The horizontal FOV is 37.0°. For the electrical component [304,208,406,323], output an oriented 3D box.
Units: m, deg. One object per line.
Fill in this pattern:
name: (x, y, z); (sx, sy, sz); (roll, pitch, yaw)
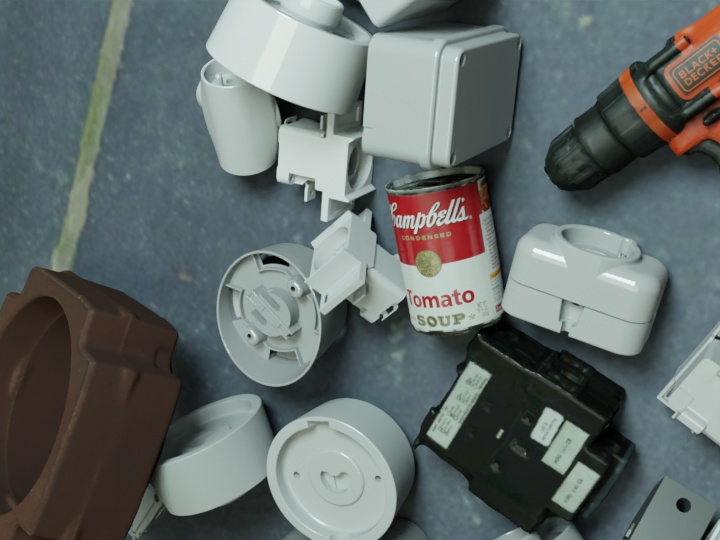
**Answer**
electrical component: (0.000, 0.000, 0.762); (0.064, 0.081, 0.042); (36, 124, -22)

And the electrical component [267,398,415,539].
electrical component: (-0.010, 0.150, 0.823); (0.108, 0.060, 0.108); (8, 110, 24)

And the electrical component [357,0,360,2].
electrical component: (-0.015, -0.206, 0.718); (0.062, 0.048, 0.048); (16, 113, 30)

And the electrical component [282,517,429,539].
electrical component: (-0.018, 0.238, 0.849); (0.138, 0.074, 0.052); (-13, 101, 29)

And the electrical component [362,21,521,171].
electrical component: (0.054, -0.112, 0.675); (0.057, 0.113, 0.078); (14, 112, 25)

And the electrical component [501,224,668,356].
electrical component: (0.148, 0.008, 0.702); (0.095, 0.054, 0.059); (20, 114, 19)

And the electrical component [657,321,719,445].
electrical component: (0.257, 0.095, 0.672); (0.121, 0.063, 0.078); (38, 119, 10)

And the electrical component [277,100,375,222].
electrical component: (-0.024, -0.080, 0.765); (0.064, 0.042, 0.081); (14, 112, 23)

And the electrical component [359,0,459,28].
electrical component: (0.025, -0.213, 0.659); (0.056, 0.109, 0.108); (-30, 92, 33)

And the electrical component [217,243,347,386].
electrical component: (-0.060, 0.030, 0.806); (0.099, 0.064, 0.099); (8, 110, 24)

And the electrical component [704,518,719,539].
electrical component: (0.241, 0.205, 0.691); (0.056, 0.109, 0.108); (33, 118, 17)

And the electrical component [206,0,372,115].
electrical component: (-0.041, -0.155, 0.713); (0.108, 0.108, 0.060); (32, 112, 14)

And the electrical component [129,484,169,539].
electrical component: (-0.196, 0.169, 0.921); (0.096, 0.061, 0.061); (40, 119, 9)

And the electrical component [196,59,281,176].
electrical component: (-0.094, -0.121, 0.780); (0.079, 0.044, 0.077); (50, 156, 42)

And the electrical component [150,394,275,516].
electrical component: (-0.115, 0.151, 0.852); (0.108, 0.108, 0.060); (-17, 104, 30)

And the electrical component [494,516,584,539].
electrical component: (0.122, 0.218, 0.761); (0.099, 0.099, 0.064); (-28, 87, 31)
